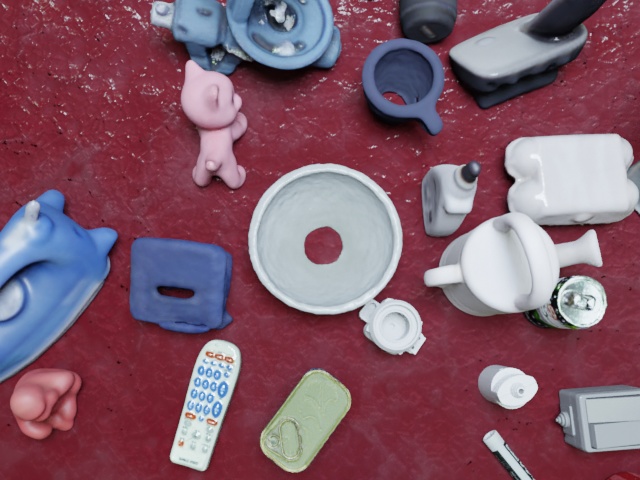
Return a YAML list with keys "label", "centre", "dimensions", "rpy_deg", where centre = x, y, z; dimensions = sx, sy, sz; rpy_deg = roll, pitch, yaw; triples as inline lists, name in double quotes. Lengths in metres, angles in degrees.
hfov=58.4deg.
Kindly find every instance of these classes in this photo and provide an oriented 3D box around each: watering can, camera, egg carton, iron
- label: "watering can"
  centre: [0.199, 0.022, 0.591]
  dimensions: [0.173, 0.194, 0.101]
  rpy_deg: [-32, 83, -5]
- label: "camera"
  centre: [0.115, -0.318, 0.687]
  dimensions: [0.143, 0.101, 0.137]
  rpy_deg: [2, 81, -1]
- label: "egg carton"
  centre: [0.292, -0.070, 0.670]
  dimensions: [0.150, 0.069, 0.107]
  rpy_deg: [-4, 82, -2]
- label: "iron"
  centre: [-0.338, 0.066, 0.600]
  dimensions: [0.118, 0.141, 0.258]
  rpy_deg: [34, 82, 4]

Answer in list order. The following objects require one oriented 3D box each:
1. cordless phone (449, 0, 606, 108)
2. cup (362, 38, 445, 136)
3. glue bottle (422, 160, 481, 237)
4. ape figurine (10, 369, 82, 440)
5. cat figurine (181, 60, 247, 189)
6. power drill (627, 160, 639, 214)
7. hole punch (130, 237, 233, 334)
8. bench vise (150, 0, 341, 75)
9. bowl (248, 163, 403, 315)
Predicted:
- label: "cordless phone"
  centre: [0.234, -0.234, 0.634]
  dimensions: [0.147, 0.185, 0.094]
  rpy_deg: [-26, 83, -5]
- label: "cup"
  centre: [0.099, -0.162, 0.667]
  dimensions: [0.092, 0.095, 0.118]
  rpy_deg: [-33, 83, -5]
- label: "glue bottle"
  centre: [0.142, -0.053, 0.612]
  dimensions: [0.037, 0.173, 0.078]
  rpy_deg: [-1, 81, -1]
- label: "ape figurine"
  centre: [-0.298, 0.171, 0.611]
  dimensions: [0.078, 0.092, 0.076]
  rpy_deg: [-42, 84, -6]
- label: "cat figurine"
  centre: [-0.121, -0.131, 0.646]
  dimensions: [0.067, 0.118, 0.128]
  rpy_deg: [-2, 81, -1]
- label: "power drill"
  centre: [0.414, -0.071, 0.602]
  dimensions: [0.075, 0.208, 0.229]
  rpy_deg: [-39, 84, -6]
- label: "hole punch"
  centre: [-0.151, 0.051, 0.632]
  dimensions: [0.108, 0.091, 0.101]
  rpy_deg: [6, 81, 0]
- label: "bench vise"
  centre: [-0.078, -0.239, 0.611]
  dimensions: [0.207, 0.219, 0.121]
  rpy_deg: [-16, 82, -3]
- label: "bowl"
  centre: [0.006, 0.002, 0.651]
  dimensions: [0.167, 0.075, 0.167]
  rpy_deg: [0, 82, -1]
